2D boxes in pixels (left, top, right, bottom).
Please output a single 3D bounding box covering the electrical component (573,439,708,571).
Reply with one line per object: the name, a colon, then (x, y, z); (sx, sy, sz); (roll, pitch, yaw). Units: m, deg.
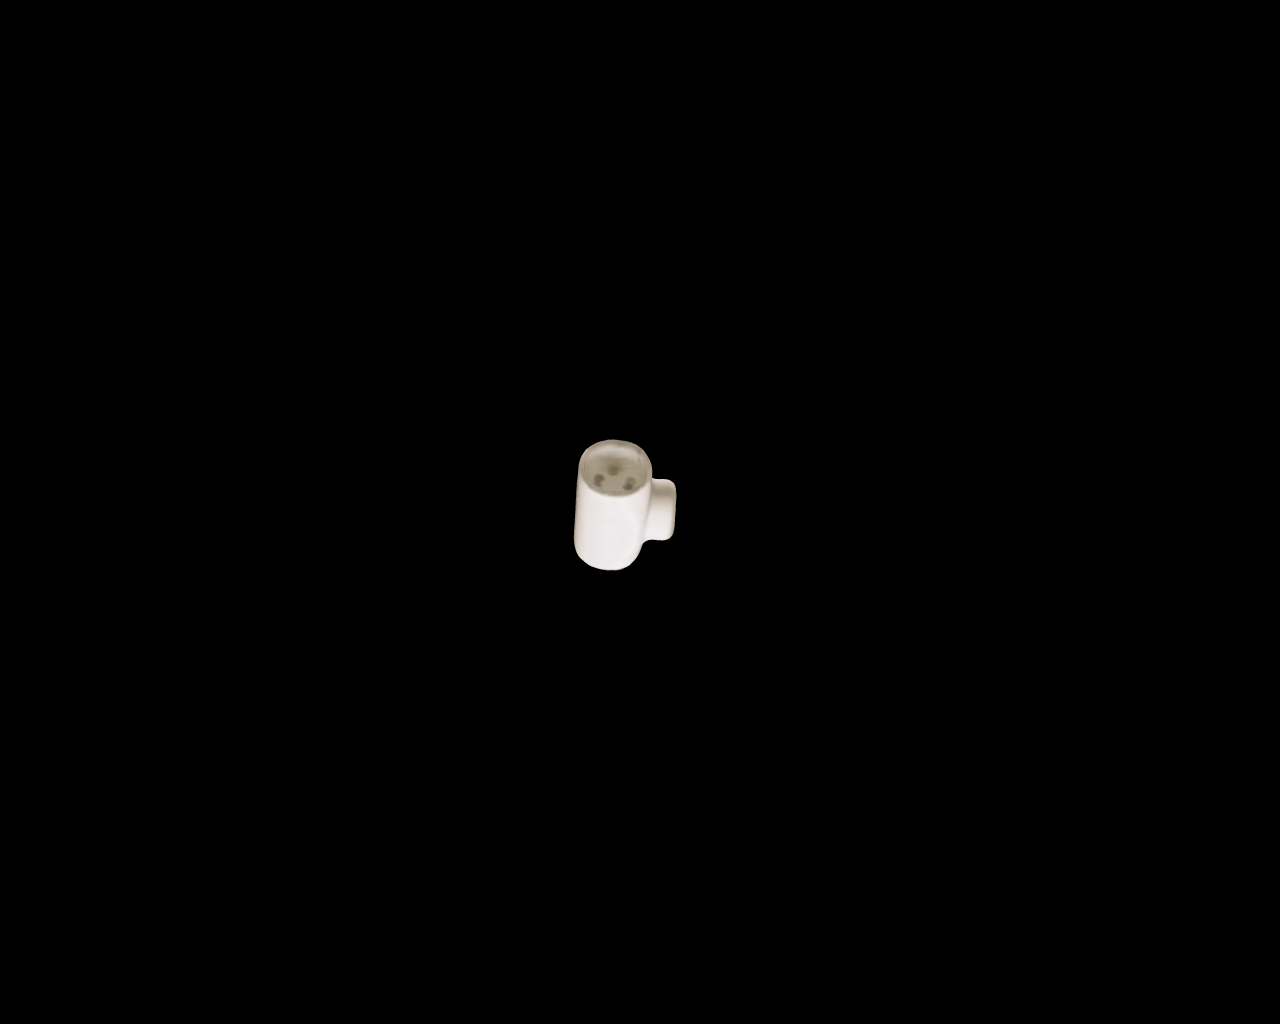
electrical component: (0.001, -0.003, 0.650); (0.079, 0.044, 0.077); (3, -37, -4)
